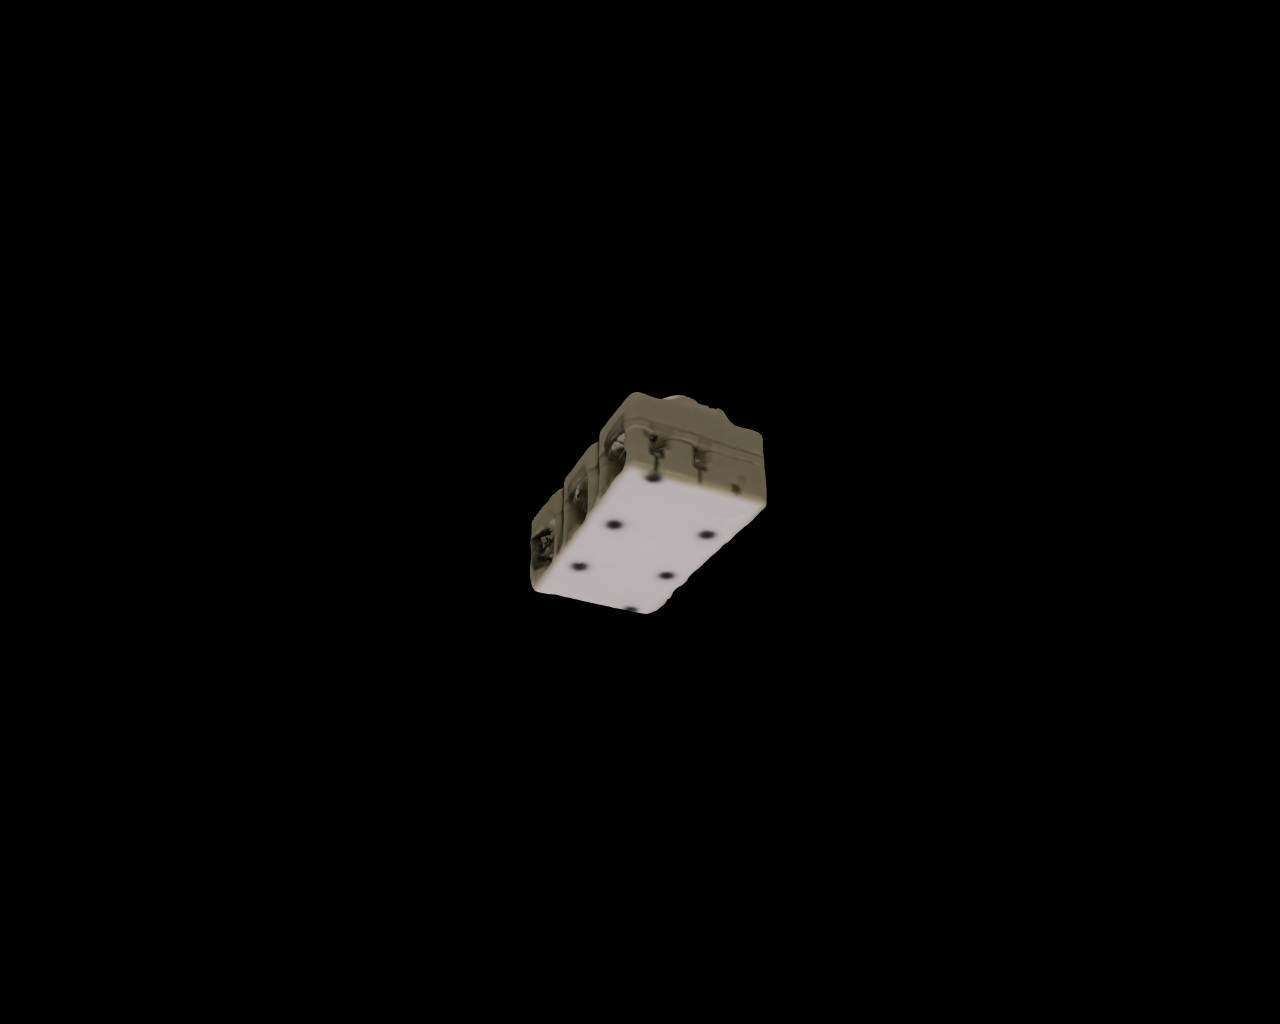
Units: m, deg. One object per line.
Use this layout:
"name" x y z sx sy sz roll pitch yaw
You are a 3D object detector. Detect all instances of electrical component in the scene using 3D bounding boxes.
"electrical component" 0.001 -0.003 0.650 0.089 0.062 0.150 16 -37 -22
